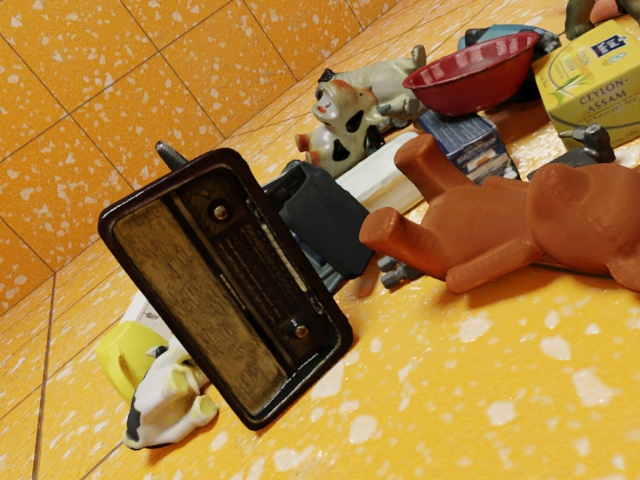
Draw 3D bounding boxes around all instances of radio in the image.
[{"bbox_3d":[-0.077,0.039,0.479,0.131,0.229,0.073,-37,20,-15],"label":"radio"}]

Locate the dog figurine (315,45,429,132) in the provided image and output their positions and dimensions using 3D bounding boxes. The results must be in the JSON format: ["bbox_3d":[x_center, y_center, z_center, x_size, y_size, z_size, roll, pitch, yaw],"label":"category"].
[{"bbox_3d":[0.107,-0.223,0.849,0.191,0.172,0.121,8,77,45],"label":"dog figurine"}]

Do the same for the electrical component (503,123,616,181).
[{"bbox_3d":[0.213,-0.059,0.483,0.102,0.045,0.078,-28,20,23],"label":"electrical component"}]

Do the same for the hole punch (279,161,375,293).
[{"bbox_3d":[-0.001,-0.002,0.601,0.092,0.142,0.116,-48,3,42],"label":"hole punch"}]

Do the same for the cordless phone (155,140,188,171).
[{"bbox_3d":[-0.183,-0.082,0.830,0.089,0.184,0.147,-44,19,2],"label":"cordless phone"}]

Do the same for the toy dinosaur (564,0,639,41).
[{"bbox_3d":[0.369,-0.385,0.732,0.105,0.198,0.472,-33,21,1],"label":"toy dinosaur"}]

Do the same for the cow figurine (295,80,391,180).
[{"bbox_3d":[0.034,-0.136,0.763,0.127,0.194,0.086,-23,48,-12],"label":"cow figurine"}]

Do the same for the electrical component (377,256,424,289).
[{"bbox_3d":[0.101,0.013,0.542,0.094,0.021,0.063,-31,21,13],"label":"electrical component"}]

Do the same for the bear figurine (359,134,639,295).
[{"bbox_3d":[0.145,-0.021,0.401,0.196,0.132,0.120,-12,47,60],"label":"bear figurine"}]

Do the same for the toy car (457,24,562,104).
[{"bbox_3d":[0.270,-0.245,0.730,0.103,0.109,0.162,-26,23,-24],"label":"toy car"}]

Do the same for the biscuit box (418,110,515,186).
[{"bbox_3d":[0.176,-0.124,0.667,0.063,0.059,0.203,-31,21,14],"label":"biscuit box"}]

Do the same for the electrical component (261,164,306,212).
[{"bbox_3d":[-0.075,-0.030,0.690,0.115,0.058,0.134,-24,18,43],"label":"electrical component"}]

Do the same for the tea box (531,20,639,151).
[{"bbox_3d":[0.283,-0.157,0.554,0.098,0.068,0.170,-27,21,27],"label":"tea box"}]

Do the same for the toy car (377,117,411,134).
[{"bbox_3d":[0.099,-0.216,1.009,0.202,0.056,0.073,-26,22,28],"label":"toy car"}]

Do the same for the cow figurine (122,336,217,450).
[{"bbox_3d":[-0.164,0.158,0.600,0.098,0.068,0.167,-40,18,8],"label":"cow figurine"}]

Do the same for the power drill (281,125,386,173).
[{"bbox_3d":[0.011,-0.137,0.945,0.207,0.085,0.232,-26,24,18],"label":"power drill"}]
